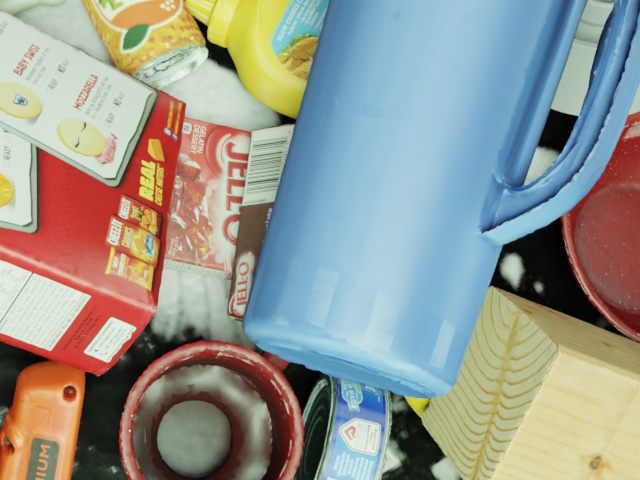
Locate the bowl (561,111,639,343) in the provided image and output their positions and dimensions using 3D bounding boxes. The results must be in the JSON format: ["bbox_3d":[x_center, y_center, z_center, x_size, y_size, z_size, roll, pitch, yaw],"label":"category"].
[{"bbox_3d":[0.217,-0.001,0.686,0.162,0.055,0.162,4,75,-15],"label":"bowl"}]

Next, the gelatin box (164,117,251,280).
[{"bbox_3d":[-0.059,-0.023,0.629,0.073,0.030,0.089,12,74,-13],"label":"gelatin box"}]

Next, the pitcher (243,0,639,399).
[{"bbox_3d":[0.055,-0.048,0.529,0.145,0.149,0.243,19,79,-8],"label":"pitcher"}]

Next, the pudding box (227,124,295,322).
[{"bbox_3d":[-0.004,0.001,0.612,0.089,0.039,0.113,23,70,-47],"label":"pudding box"}]

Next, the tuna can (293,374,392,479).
[{"bbox_3d":[0.009,0.116,0.583,0.033,0.086,0.086,16,72,-10],"label":"tuna can"}]

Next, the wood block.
[{"bbox_3d":[0.176,0.111,0.595,0.205,0.090,0.091,21,102,-20],"label":"wood block"}]

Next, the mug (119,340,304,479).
[{"bbox_3d":[-0.056,0.097,0.571,0.093,0.082,0.117,41,70,-3],"label":"mug"}]

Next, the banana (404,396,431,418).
[{"bbox_3d":[0.066,0.034,0.648,0.069,0.037,0.198,-3,77,-33],"label":"banana"}]

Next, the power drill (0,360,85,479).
[{"bbox_3d":[-0.213,0.086,0.517,0.187,0.057,0.184,8,102,-13],"label":"power drill"}]

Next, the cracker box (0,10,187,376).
[{"bbox_3d":[-0.179,-0.044,0.523,0.213,0.072,0.164,24,39,-22],"label":"cracker box"}]

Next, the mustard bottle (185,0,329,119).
[{"bbox_3d":[0.008,-0.110,0.645,0.191,0.058,0.096,24,58,2],"label":"mustard bottle"}]
